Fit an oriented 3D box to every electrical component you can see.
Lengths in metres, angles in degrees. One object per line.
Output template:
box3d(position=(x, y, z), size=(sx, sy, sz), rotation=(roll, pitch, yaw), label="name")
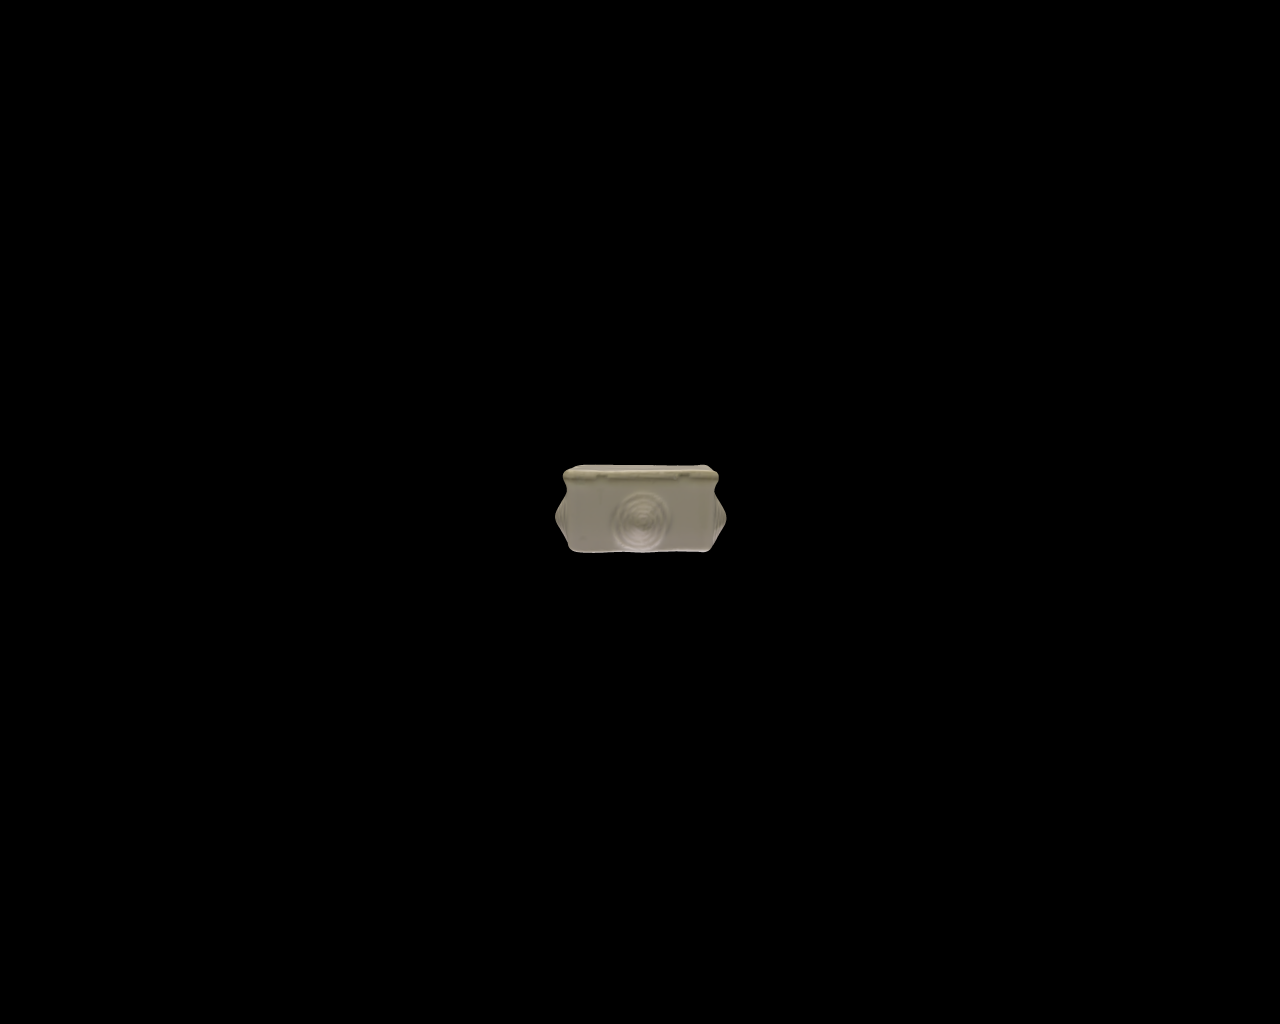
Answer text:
box3d(position=(0.001, -0.003, 0.650), size=(0.100, 0.048, 0.100), rotation=(0, 5, 0), label="electrical component")
